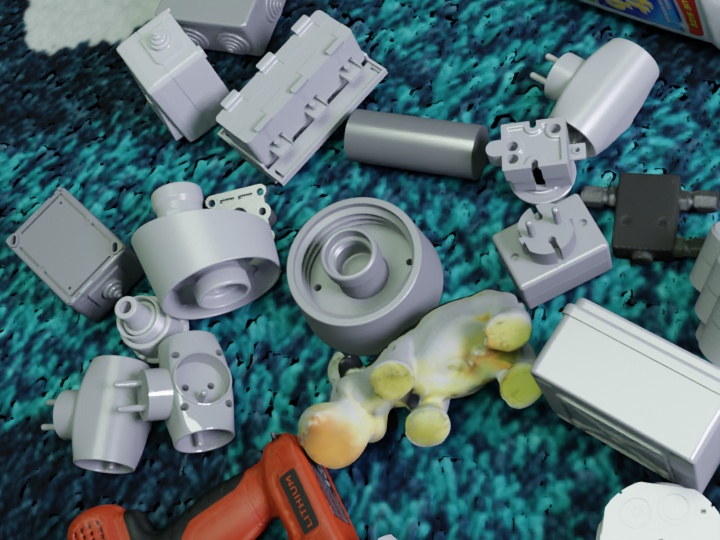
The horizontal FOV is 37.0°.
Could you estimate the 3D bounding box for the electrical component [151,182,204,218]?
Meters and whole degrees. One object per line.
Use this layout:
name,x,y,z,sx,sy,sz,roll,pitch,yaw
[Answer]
electrical component,-0.139,-0.039,0.837,0.040,0.040,0.046,-18,68,9

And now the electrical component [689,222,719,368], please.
electrical component,0.229,0.031,0.654,0.052,0.073,0.138,18,28,4

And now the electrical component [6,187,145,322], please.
electrical component,-0.213,-0.006,0.837,0.096,0.061,0.061,40,83,21

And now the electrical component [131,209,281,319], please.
electrical component,-0.109,-0.008,0.781,0.099,0.099,0.064,-25,68,6

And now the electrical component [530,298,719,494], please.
electrical component,0.167,0.078,0.645,0.109,0.108,0.056,29,81,27

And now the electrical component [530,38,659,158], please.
electrical component,0.161,-0.132,0.779,0.079,0.044,0.077,35,80,28

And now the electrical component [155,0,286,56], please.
electrical component,-0.112,-0.232,0.910,0.100,0.048,0.099,12,71,22

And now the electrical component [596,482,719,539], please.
electrical component,0.179,0.165,0.634,0.080,0.051,0.080,-7,64,15

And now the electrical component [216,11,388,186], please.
electrical component,-0.050,-0.137,0.839,0.079,0.063,0.121,38,82,29

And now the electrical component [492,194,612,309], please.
electrical component,0.127,-0.020,0.721,0.066,0.076,0.047,-27,61,4

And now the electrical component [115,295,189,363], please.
electrical component,-0.159,0.039,0.794,0.048,0.062,0.048,-7,65,15

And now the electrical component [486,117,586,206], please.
electrical component,0.127,-0.075,0.758,0.066,0.055,0.048,-6,65,15

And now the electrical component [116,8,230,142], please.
electrical component,-0.150,-0.155,0.860,0.061,0.096,0.061,-38,61,-1

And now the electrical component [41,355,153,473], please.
electrical component,-0.196,0.106,0.785,0.079,0.044,0.077,-2,66,17

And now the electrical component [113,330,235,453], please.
electrical component,-0.134,0.087,0.761,0.079,0.044,0.077,-1,59,-25

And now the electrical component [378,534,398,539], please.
electrical component,0.017,0.205,0.652,0.080,0.080,0.051,-46,56,-6

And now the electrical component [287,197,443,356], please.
electrical component,0.000,0.000,0.762,0.108,0.060,0.108,-7,65,15
